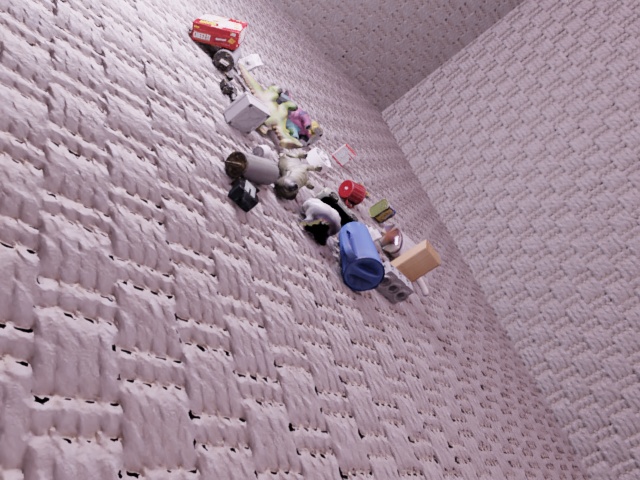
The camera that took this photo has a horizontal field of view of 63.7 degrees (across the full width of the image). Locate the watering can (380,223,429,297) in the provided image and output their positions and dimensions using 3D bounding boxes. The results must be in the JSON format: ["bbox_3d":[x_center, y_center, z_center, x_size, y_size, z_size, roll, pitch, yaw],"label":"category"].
[{"bbox_3d":[0.361,0.066,2.184,0.221,0.103,0.356,36,27,-37],"label":"watering can"}]

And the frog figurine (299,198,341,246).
[{"bbox_3d":[0.005,-0.083,1.641,0.137,0.120,0.163,26,40,-16],"label":"frog figurine"}]

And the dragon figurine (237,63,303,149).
[{"bbox_3d":[-0.207,-0.473,1.844,0.410,0.120,0.246,45,29,0],"label":"dragon figurine"}]
